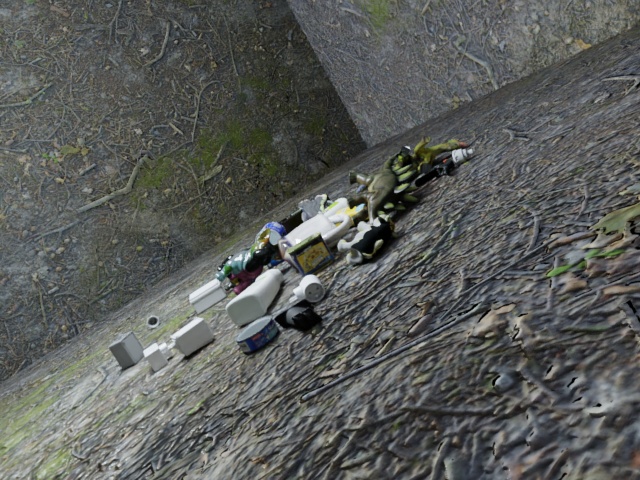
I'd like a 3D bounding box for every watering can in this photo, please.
[{"bbox_3d":[-0.023,-0.012,1.524,0.225,0.103,0.349,-32,12,-9],"label":"watering can"}]

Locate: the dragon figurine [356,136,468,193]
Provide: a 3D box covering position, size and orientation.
[{"bbox_3d":[0.336,-0.268,1.875,0.407,0.123,0.243,-24,-6,22],"label":"dragon figurine"}]

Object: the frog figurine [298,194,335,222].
[{"bbox_3d":[0.006,-0.099,1.972,0.137,0.125,0.157,-37,-28,6],"label":"frog figurine"}]
